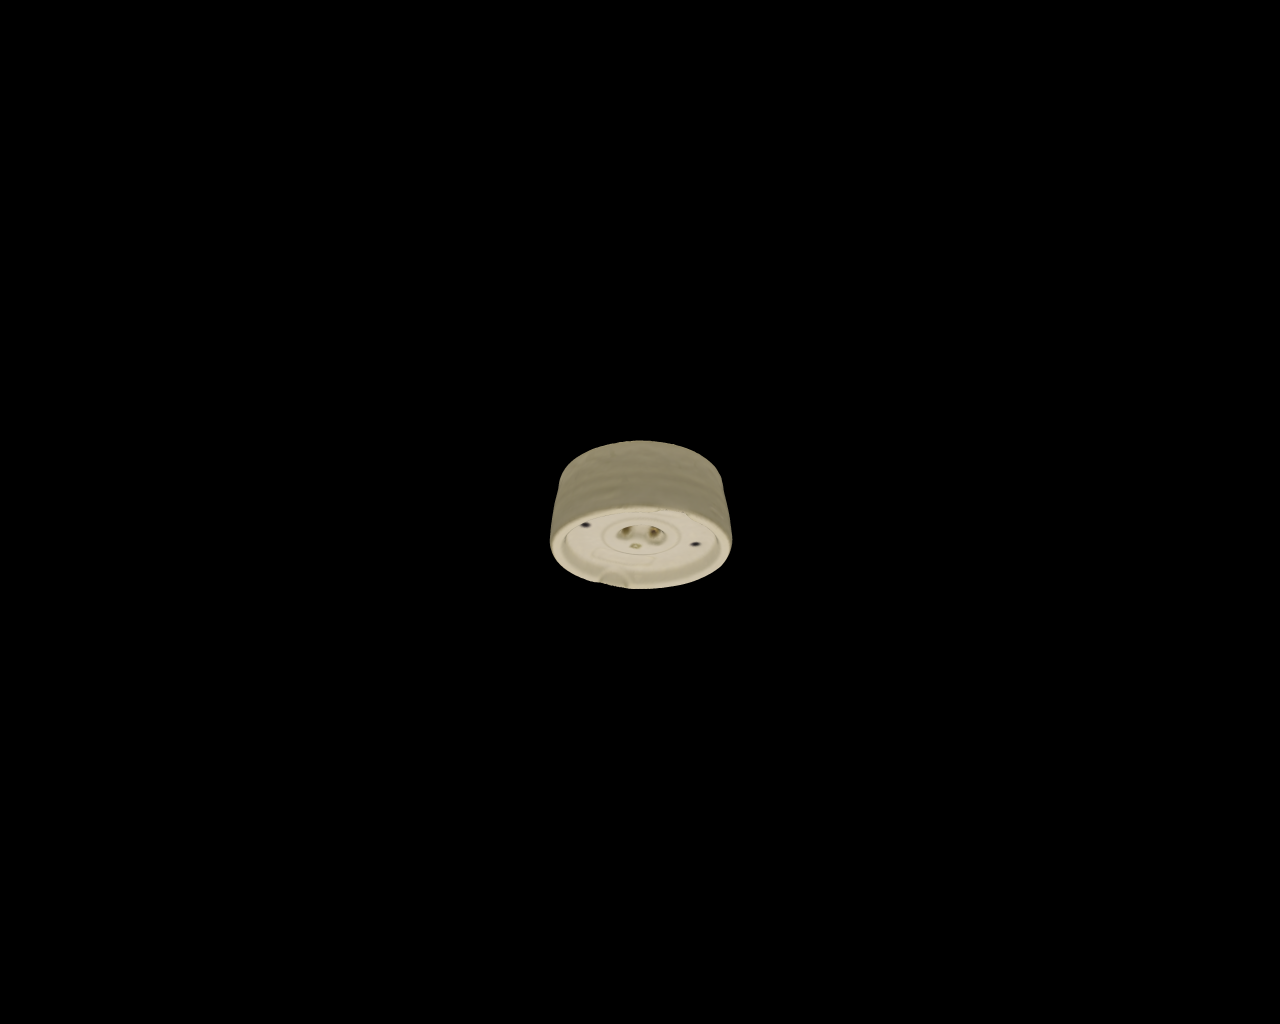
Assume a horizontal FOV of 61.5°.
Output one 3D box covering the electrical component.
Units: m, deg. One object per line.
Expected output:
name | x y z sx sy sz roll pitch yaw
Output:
electrical component | 0.001 -0.003 0.650 0.108 0.060 0.108 0 -29 0
